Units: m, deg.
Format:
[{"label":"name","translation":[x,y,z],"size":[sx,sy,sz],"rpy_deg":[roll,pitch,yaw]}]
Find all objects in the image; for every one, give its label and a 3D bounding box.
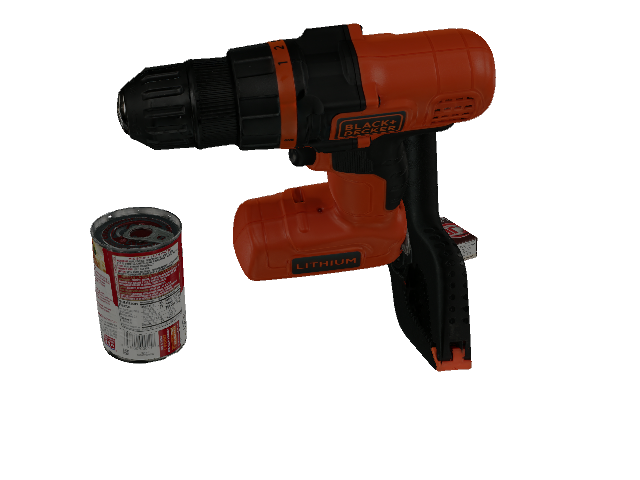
[{"label":"soup can","translation":[-0.137,0.035,0.817],"size":[0.068,0.102,0.068],"rpy_deg":[0,28,0]},{"label":"power drill","translation":[-0.010,-0.041,0.577],"size":[0.184,0.057,0.188],"rpy_deg":[-6,-25,-7]},{"label":"clamp","translation":[0.076,0.001,0.822],"size":[0.036,0.210,0.165],"rpy_deg":[-2,-42,-19]},{"label":"pudding box","translation":[0.164,0.007,1.594],"size":[0.113,0.039,0.090],"rpy_deg":[-17,28,-22]}]
